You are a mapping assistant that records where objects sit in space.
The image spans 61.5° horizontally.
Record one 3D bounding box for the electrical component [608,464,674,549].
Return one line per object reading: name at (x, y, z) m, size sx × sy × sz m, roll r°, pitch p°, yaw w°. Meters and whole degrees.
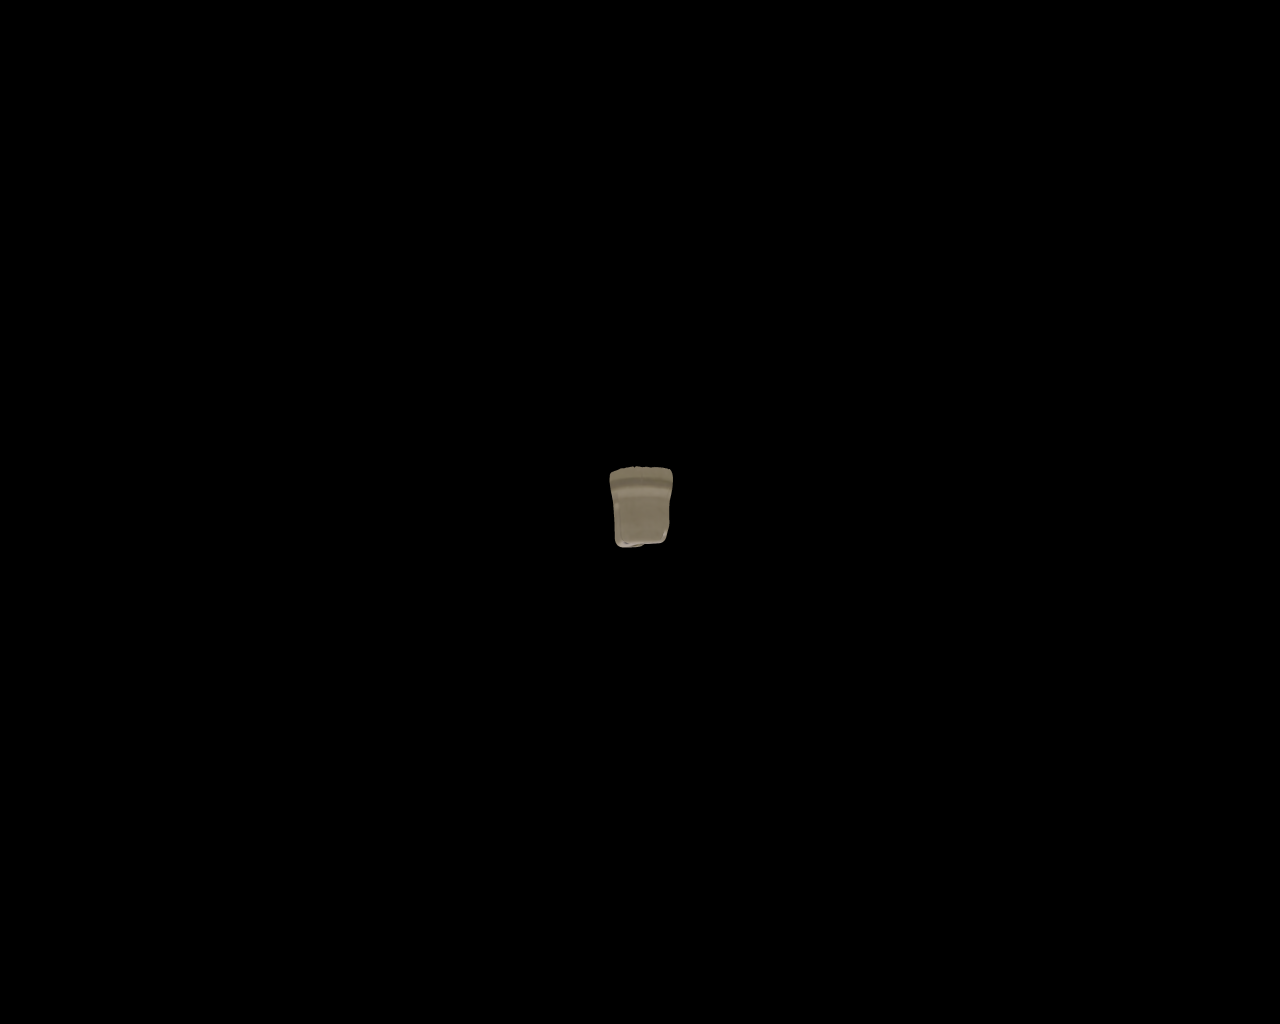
electrical component at (0.001, -0.003, 0.650) m, size 0.040 × 0.046 × 0.040 m, roll 0°, pitch -9°, yaw 0°
